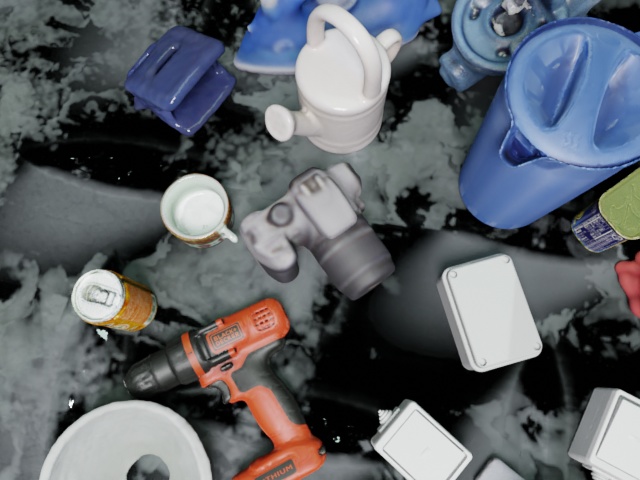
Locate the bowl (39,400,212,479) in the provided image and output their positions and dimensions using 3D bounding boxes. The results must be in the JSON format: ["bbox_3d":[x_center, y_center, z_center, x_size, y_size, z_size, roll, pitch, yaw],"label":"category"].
[{"bbox_3d":[-0.184,0.245,0.573,0.167,0.075,0.167,0,77,1],"label":"bowl"}]

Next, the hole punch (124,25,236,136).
[{"bbox_3d":[-0.168,-0.193,0.665,0.101,0.091,0.109,35,80,8],"label":"hole punch"}]

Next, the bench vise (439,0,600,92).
[{"bbox_3d":[0.229,-0.271,0.614,0.121,0.220,0.207,42,81,10],"label":"bench vise"}]

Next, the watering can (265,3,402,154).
[{"bbox_3d":[0.020,-0.166,0.604,0.101,0.194,0.173,25,79,7],"label":"watering can"}]

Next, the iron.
[{"bbox_3d":[0.012,-0.278,0.658,0.258,0.141,0.118,-23,78,-4],"label":"iron"}]

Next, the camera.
[{"bbox_3d":[0.006,0.002,0.614,0.143,0.101,0.136,-35,79,-7],"label":"camera"}]

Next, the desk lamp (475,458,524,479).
[{"bbox_3d":[0.224,0.306,0.484,0.203,0.213,0.118,38,80,9],"label":"desk lamp"}]

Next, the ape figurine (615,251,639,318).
[{"bbox_3d":[0.364,0.047,0.604,0.076,0.092,0.078,26,79,7],"label":"ape figurine"}]
